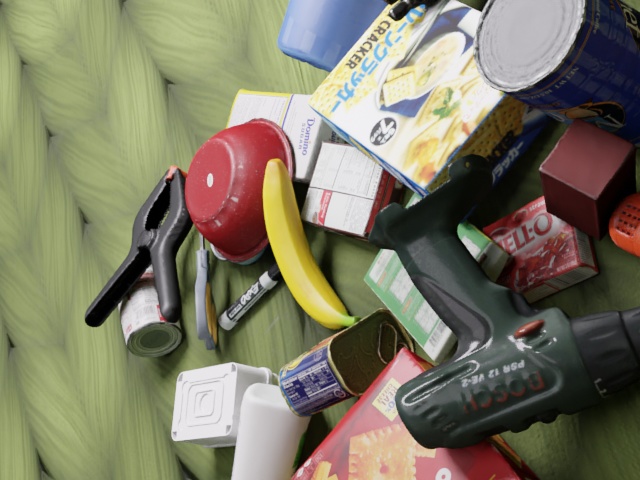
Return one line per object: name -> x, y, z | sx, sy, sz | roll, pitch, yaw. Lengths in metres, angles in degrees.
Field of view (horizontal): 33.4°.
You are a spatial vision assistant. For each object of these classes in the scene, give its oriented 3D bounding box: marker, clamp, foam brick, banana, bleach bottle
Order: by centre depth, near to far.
foam brick -> 0.202, -0.045, 0.804 | 0.051, 0.078, 0.053 | 33, 79, 26
bleach bottle -> -0.064, 0.271, 1.030 | 0.102, 0.068, 0.251 | -16, -62, -87
banana -> -0.016, 0.014, 1.073 | 0.070, 0.037, 0.198 | -43, 67, 38
marker -> -0.070, 0.058, 1.171 | 0.121, 0.020, 0.020 | -45, 45, 32
clamp -> -0.187, 0.010, 1.242 | 0.165, 0.036, 0.210 | 2, 65, 46

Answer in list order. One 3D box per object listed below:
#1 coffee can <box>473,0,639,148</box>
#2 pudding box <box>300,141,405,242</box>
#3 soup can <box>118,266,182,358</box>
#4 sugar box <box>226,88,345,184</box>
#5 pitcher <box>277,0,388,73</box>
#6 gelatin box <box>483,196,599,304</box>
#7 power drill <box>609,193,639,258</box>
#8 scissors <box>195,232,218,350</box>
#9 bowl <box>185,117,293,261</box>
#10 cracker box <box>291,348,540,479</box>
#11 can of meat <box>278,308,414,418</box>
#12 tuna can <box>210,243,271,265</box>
coffee can -> 0.201, -0.138, 0.812 | 0.103, 0.140, 0.103 | -24, 57, 44
pudding box -> 0.034, -0.049, 1.069 | 0.114, 0.039, 0.090 | 15, 87, 51
soup can -> -0.209, 0.083, 1.293 | 0.069, 0.068, 0.102 | -47, 44, 29
sugar box -> -0.041, -0.115, 1.185 | 0.177, 0.048, 0.093 | 16, 89, 50
pitcher -> 0.046, -0.290, 1.095 | 0.145, 0.149, 0.243 | 29, 102, 36
gelatin box -> 0.178, 0.008, 0.872 | 0.089, 0.030, 0.073 | -31, 53, 41
power drill -> 0.299, -0.048, 0.721 | 0.185, 0.057, 0.188 | 34, 102, 52
scissors -> -0.131, 0.040, 1.225 | 0.096, 0.016, 0.202 | 84, 180, -47
bowl -> -0.099, -0.060, 1.158 | 0.162, 0.055, 0.162 | -17, 68, 48
cracker box -> 0.083, 0.214, 0.849 | 0.164, 0.072, 0.214 | -50, 40, 8
can of meat -> 0.022, 0.113, 0.968 | 0.084, 0.101, 0.057 | -32, 87, 44
tuna can -> -0.087, -0.015, 1.209 | 0.086, 0.033, 0.086 | -24, 58, 44
